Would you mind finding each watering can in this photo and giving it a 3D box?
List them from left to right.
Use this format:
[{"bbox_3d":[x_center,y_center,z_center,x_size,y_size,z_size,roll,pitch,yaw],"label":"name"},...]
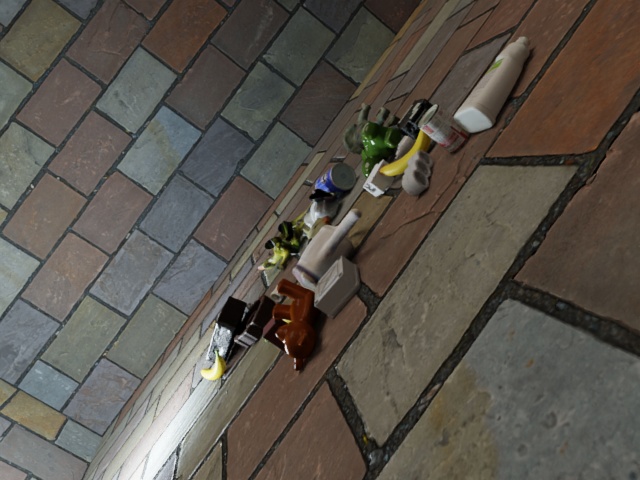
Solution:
[{"bbox_3d":[0.022,0.026,1.324,0.226,0.104,0.345,-55,-2,-9],"label":"watering can"}]

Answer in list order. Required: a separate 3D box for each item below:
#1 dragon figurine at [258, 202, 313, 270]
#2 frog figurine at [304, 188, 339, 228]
[{"bbox_3d":[-0.112,-0.025,2.027,0.408,0.122,0.245,-50,5,10],"label":"dragon figurine"},{"bbox_3d":[0.006,-0.092,1.830,0.140,0.123,0.156,-100,11,-63],"label":"frog figurine"}]
